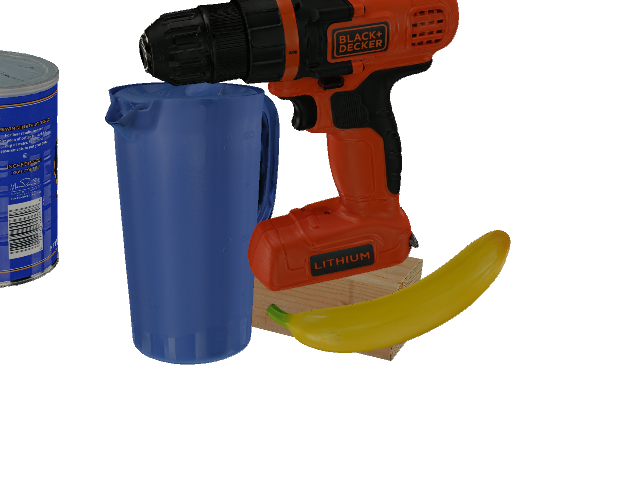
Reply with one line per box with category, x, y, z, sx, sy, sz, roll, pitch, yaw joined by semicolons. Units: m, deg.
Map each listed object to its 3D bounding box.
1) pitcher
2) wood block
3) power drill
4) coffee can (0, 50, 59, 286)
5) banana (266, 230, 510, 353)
pitcher;-0.108;-0.022;0.955;0.149;0.243;0.145;-1;15;-5
wood block;-0.002;0.054;1.179;0.206;0.091;0.090;13;24;19
power drill;-0.009;-0.062;0.636;0.184;0.188;0.057;-11;37;-14
coffee can;-0.232;-0.051;0.735;0.103;0.140;0.103;5;23;-2
banana;0.061;0.043;0.799;0.197;0.070;0.037;-17;-34;-8
